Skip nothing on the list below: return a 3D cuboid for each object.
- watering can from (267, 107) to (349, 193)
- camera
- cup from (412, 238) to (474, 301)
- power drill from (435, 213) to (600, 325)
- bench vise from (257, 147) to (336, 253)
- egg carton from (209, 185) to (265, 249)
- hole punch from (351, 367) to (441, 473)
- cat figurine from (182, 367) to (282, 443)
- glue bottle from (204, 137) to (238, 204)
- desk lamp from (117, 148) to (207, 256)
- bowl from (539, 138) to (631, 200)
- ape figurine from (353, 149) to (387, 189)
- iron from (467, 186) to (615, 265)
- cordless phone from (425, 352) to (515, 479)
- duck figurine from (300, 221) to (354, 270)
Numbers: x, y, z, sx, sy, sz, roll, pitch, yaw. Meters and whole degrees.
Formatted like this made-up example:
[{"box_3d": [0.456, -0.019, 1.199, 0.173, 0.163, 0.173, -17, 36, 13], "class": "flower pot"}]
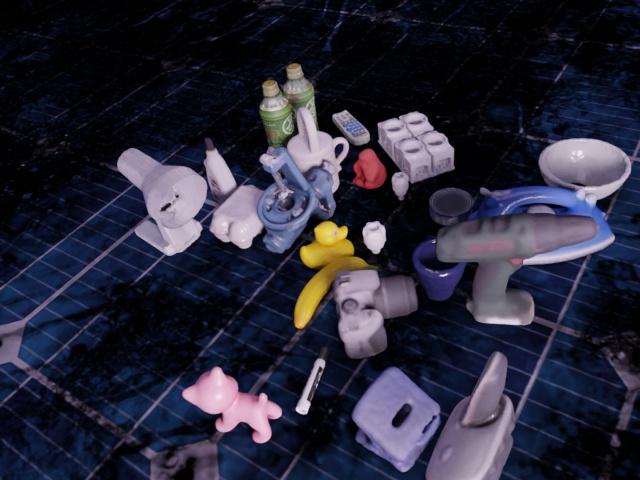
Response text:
[{"box_3d": [-0.026, -0.188, 1.219, 0.173, 0.194, 0.100, -33, 47, -22], "class": "watering can"}, {"box_3d": [0.093, 0.105, 0.952, 0.137, 0.101, 0.143, -10, 43, 1], "class": "camera"}, {"box_3d": [0.217, 0.055, 0.985, 0.118, 0.095, 0.091, -13, 43, -2], "class": "cup"}, {"box_3d": [0.298, 0.040, 0.900, 0.229, 0.209, 0.075, 2, 44, 13], "class": "power drill"}, {"box_3d": [-0.055, -0.109, 1.122, 0.121, 0.220, 0.207, 9, 46, 21], "class": "bench vise"}, {"box_3d": [-0.152, -0.051, 1.191, 0.107, 0.069, 0.150, 17, 49, 27], "class": "egg carton"}, {"box_3d": [0.110, 0.248, 0.803, 0.100, 0.091, 0.109, 25, 53, 32], "class": "hole punch"}, {"box_3d": [-0.131, 0.234, 0.847, 0.127, 0.118, 0.067, 6, 45, 17], "class": "cat figurine"}, {"box_3d": [-0.219, -0.147, 1.231, 0.077, 0.173, 0.037, 29, 56, 35], "class": "glue bottle"}, {"box_3d": [-0.313, -0.074, 1.142, 0.202, 0.214, 0.118, 25, 54, 33], "class": "desk lamp"}, {"box_3d": [0.516, -0.127, 1.132, 0.167, 0.075, 0.167, -6, 43, 6], "class": "bowl"}, {"box_3d": [0.104, -0.157, 1.236, 0.076, 0.092, 0.077, -8, 43, 3], "class": "ape figurine"}, {"box_3d": [0.399, -0.044, 1.018, 0.258, 0.142, 0.118, -3, 43, 8], "class": "iron"}, {"box_3d": [0.195, 0.235, 0.730, 0.093, 0.185, 0.148, 14, 48, 25], "class": "cordless phone"}, {"box_3d": [0.010, 0.004, 1.088, 0.104, 0.086, 0.077, -14, 43, -3], "class": "duck figurine"}]
